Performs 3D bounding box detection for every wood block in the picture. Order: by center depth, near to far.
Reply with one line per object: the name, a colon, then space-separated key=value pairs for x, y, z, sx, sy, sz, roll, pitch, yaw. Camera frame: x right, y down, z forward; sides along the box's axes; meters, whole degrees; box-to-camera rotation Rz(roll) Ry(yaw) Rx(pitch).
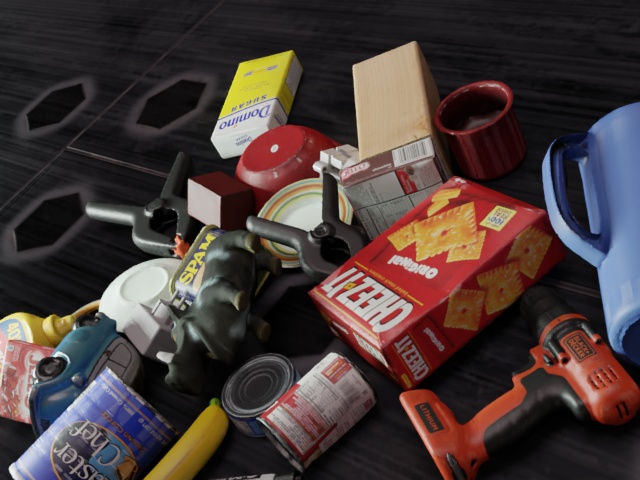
wood block: x=0.100 y=-0.140 z=1.298 sx=0.091 sy=0.090 sz=0.206 roll=-19 pitch=38 yaw=14

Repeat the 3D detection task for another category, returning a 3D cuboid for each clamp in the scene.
clamp: x=-0.008 y=0.001 z=1.217 sx=0.120 sy=0.039 sz=0.171 roll=-28 pitch=49 yaw=-1
clamp: x=-0.226 y=-0.032 z=1.431 sx=0.164 sy=0.036 sz=0.210 roll=-27 pitch=39 yaw=-3

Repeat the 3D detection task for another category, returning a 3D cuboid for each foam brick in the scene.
foam brick: x=-0.127 y=-0.049 z=1.356 sx=0.051 sy=0.053 sz=0.078 roll=-15 pitch=31 yaw=-35

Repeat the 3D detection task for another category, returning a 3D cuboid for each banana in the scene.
banana: x=-0.150 y=0.236 z=1.071 sx=0.197 sy=0.037 sz=0.070 roll=-47 pitch=2 yaw=-25

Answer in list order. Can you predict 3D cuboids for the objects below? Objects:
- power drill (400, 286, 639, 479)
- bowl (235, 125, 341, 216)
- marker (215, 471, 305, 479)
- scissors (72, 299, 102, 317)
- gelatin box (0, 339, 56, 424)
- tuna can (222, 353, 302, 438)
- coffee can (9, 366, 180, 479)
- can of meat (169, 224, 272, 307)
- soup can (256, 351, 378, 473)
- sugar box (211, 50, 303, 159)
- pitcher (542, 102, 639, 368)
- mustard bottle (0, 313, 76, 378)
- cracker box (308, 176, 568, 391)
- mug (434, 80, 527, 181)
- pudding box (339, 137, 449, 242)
power drill: x=0.170 y=0.130 z=0.963 sx=0.187 sy=0.057 sz=0.184 roll=-30 pitch=31 yaw=2
bowl: x=-0.050 y=-0.099 z=1.379 sx=0.162 sy=0.055 sz=0.162 roll=-18 pitch=39 yaw=15
marker: x=-0.071 y=0.237 z=1.030 sx=0.121 sy=0.020 sz=0.020 roll=-11 pitch=41 yaw=23
scissors: x=-0.337 y=0.145 z=1.320 sx=0.201 sy=0.016 sz=0.096 roll=-36 pitch=37 yaw=-8
gelatin box: x=-0.331 y=0.165 z=1.228 sx=0.073 sy=0.030 sz=0.089 roll=10 pitch=87 yaw=16
tuna can: x=-0.058 y=0.159 z=1.101 sx=0.086 sy=0.033 sz=0.086 roll=-19 pitch=38 yaw=15
coffee can: x=-0.227 y=0.214 z=1.082 sx=0.140 sy=0.102 sz=0.103 roll=-47 pitch=39 yaw=-12
can of meat: x=-0.114 y=0.040 z=1.249 sx=0.084 sy=0.057 sz=0.102 roll=18 pitch=70 yaw=41
soup can: x=-0.002 y=0.164 z=1.029 sx=0.102 sy=0.068 sz=0.069 roll=-41 pitch=38 yaw=-15
sugar box: x=-0.088 y=-0.196 z=1.525 sx=0.093 sy=0.048 sz=0.176 roll=-11 pitch=40 yaw=24
pitcher: x=0.299 y=-0.005 z=0.972 sx=0.149 sy=0.145 sz=0.242 roll=-21 pitch=39 yaw=28
mustard bottle: x=-0.374 y=0.143 z=1.290 sx=0.192 sy=0.058 sz=0.096 roll=-29 pitch=60 yaw=9
cracker box: x=0.115 y=0.035 z=1.084 sx=0.213 sy=0.072 sz=0.164 roll=-38 pitch=29 yaw=-11
mug: x=0.181 y=-0.126 z=1.233 sx=0.093 sy=0.081 sz=0.117 roll=-42 pitch=39 yaw=-16
pudding box: x=0.090 y=-0.055 z=1.206 sx=0.114 sy=0.090 sz=0.039 roll=-18 pitch=40 yaw=14
